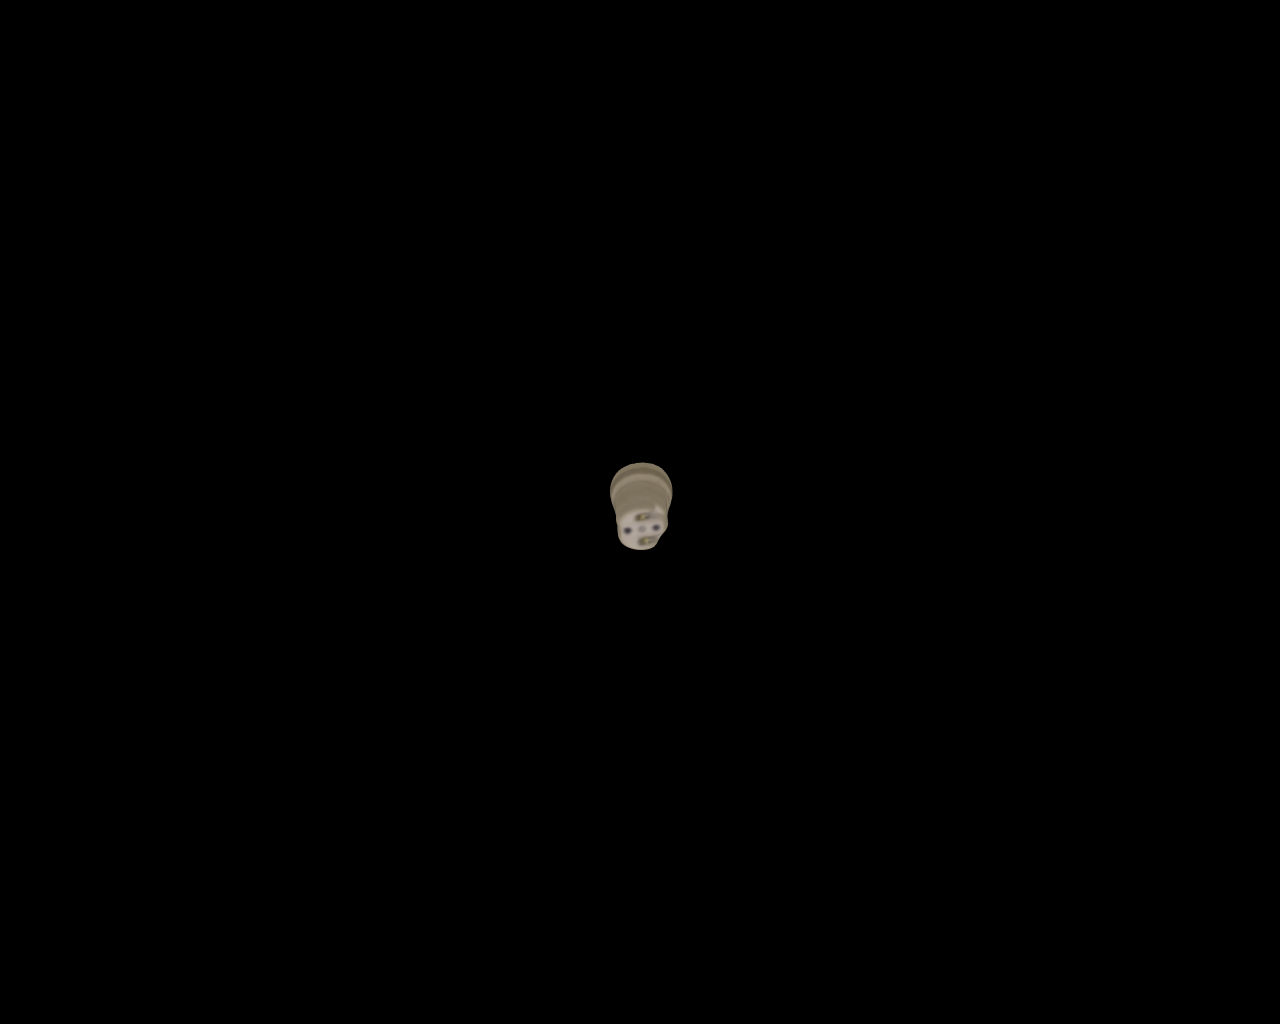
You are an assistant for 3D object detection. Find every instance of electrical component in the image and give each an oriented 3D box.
[{"bbox_3d":[0.001,-0.003,0.650,0.040,0.040,0.046,0,36,0],"label":"electrical component"}]
